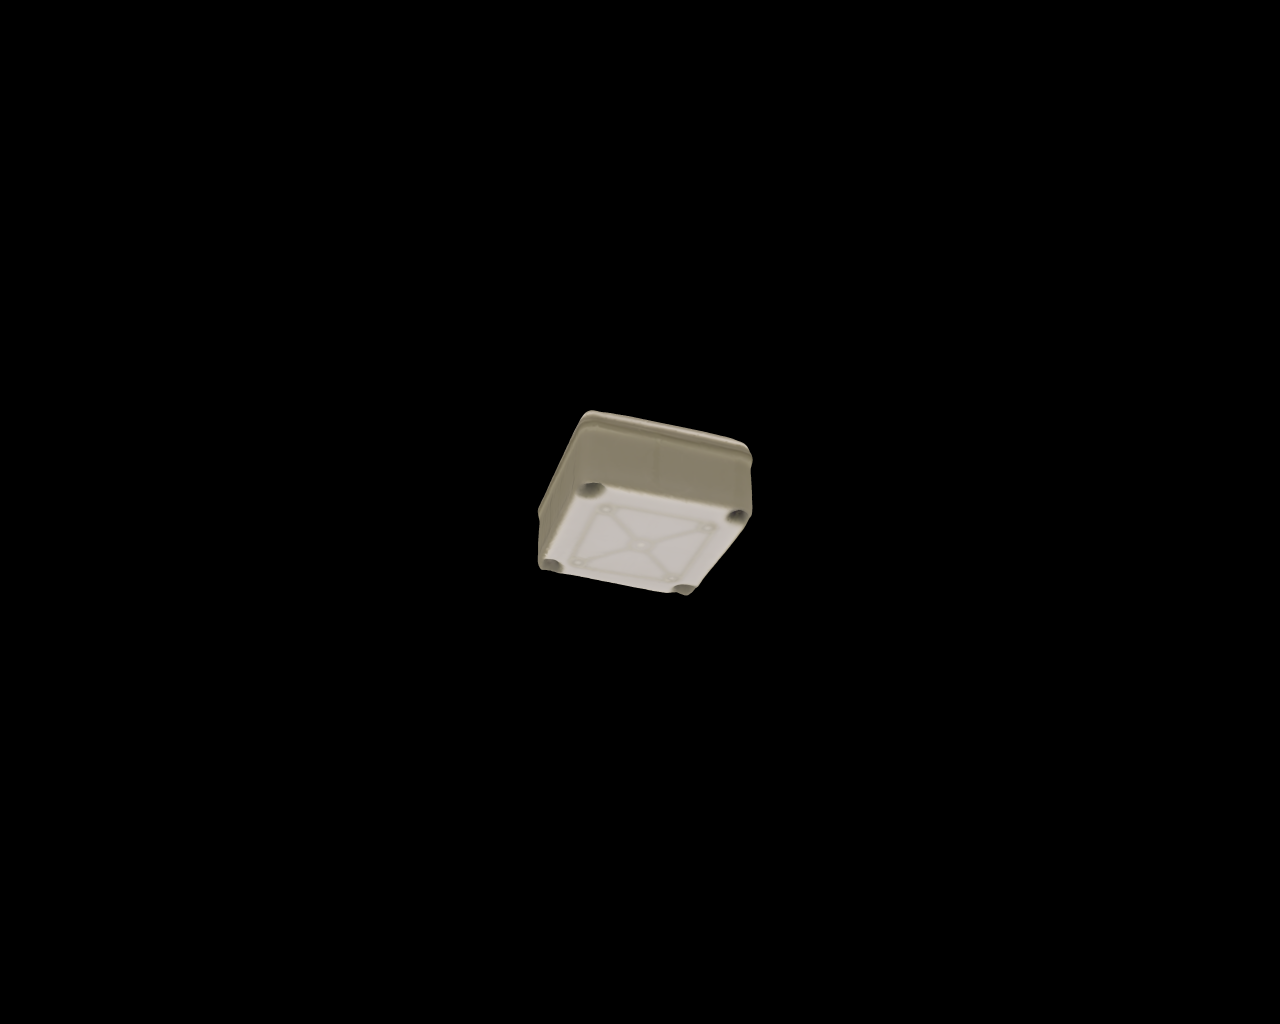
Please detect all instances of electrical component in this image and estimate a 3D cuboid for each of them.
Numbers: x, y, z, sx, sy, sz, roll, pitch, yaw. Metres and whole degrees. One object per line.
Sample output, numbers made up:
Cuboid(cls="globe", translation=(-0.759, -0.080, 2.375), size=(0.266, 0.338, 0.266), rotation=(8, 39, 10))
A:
Cuboid(cls="electrical component", translation=(0.001, -0.003, 0.650), size=(0.109, 0.056, 0.108), rotation=(11, -35, -16))
